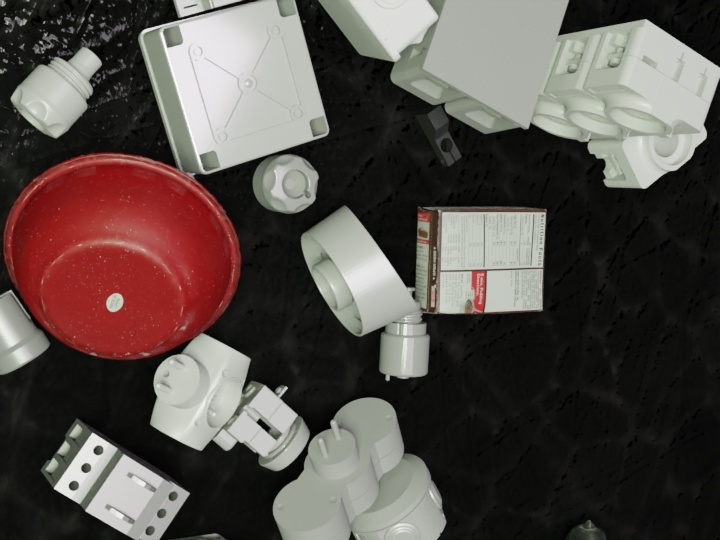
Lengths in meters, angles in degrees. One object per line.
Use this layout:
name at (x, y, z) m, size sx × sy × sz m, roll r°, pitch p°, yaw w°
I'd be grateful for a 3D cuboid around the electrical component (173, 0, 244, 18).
electrical component at (-0.102, -0.209, 0.767) m, size 0.081 × 0.064 × 0.042 m, roll -21°, pitch 106°, yaw -24°

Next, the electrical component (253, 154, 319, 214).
electrical component at (-0.060, -0.065, 0.804) m, size 0.043 × 0.062 × 0.043 m, roll -3°, pitch 97°, yaw -27°

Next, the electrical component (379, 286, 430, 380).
electrical component at (0.037, 0.053, 0.878) m, size 0.040 × 0.040 × 0.078 m, roll 1°, pitch 95°, yaw -27°

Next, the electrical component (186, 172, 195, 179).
electrical component at (-0.135, -0.022, 0.779) m, size 0.066 × 0.047 × 0.076 m, roll -39°, pitch 112°, yaw -18°

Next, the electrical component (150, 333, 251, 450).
electrical component at (-0.124, 0.085, 0.785) m, size 0.077 × 0.044 × 0.079 m, roll -62°, pitch 154°, yaw -8°

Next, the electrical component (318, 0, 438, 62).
electrical component at (0.005, -0.207, 0.804) m, size 0.048 × 0.100 × 0.099 m, roll -42°, pitch 112°, yaw -4°

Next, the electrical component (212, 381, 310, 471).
electrical component at (-0.072, 0.121, 0.827) m, size 0.055 × 0.048 × 0.066 m, roll 44°, pitch 75°, yaw -16°

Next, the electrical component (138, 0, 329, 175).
electrical component at (-0.091, -0.135, 0.784) m, size 0.109 × 0.056 × 0.108 m, roll -21°, pitch 105°, yaw -24°

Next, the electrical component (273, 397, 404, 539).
electrical component at (-0.018, 0.147, 0.822) m, size 0.138 × 0.052 × 0.073 m, roll -51°, pitch 141°, yaw -38°

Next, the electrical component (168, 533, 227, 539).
electrical component at (-0.134, 0.234, 0.772) m, size 0.109 × 0.109 × 0.056 m, roll -1°, pitch 93°, yaw -27°

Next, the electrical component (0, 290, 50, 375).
electrical component at (-0.242, 0.042, 0.736) m, size 0.040 × 0.040 × 0.046 m, roll -34°, pitch 104°, yaw -20°

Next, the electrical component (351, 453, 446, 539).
electrical component at (0.027, 0.191, 0.866) m, size 0.080 × 0.080 × 0.051 m, roll -39°, pitch 116°, yaw -18°

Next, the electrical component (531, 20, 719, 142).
electrical component at (0.203, -0.148, 0.881) m, size 0.089 × 0.150 × 0.061 m, roll 23°, pitch 84°, yaw -27°

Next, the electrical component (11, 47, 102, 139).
electrical component at (-0.204, -0.125, 0.735) m, size 0.043 × 0.043 × 0.062 m, roll 45°, pitch 74°, yaw -24°

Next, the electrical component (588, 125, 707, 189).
electrical component at (0.262, -0.117, 0.967) m, size 0.089 × 0.056 × 0.050 m, roll -37°, pitch 110°, yaw -19°

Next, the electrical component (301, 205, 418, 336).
electrical component at (0.000, 0.000, 0.825) m, size 0.064 × 0.099 × 0.099 m, roll -29°, pitch 108°, yaw -15°

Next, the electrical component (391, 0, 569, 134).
electrical component at (0.104, -0.216, 0.865) m, size 0.105 × 0.060 × 0.186 m, roll 24°, pitch 78°, yaw -27°
